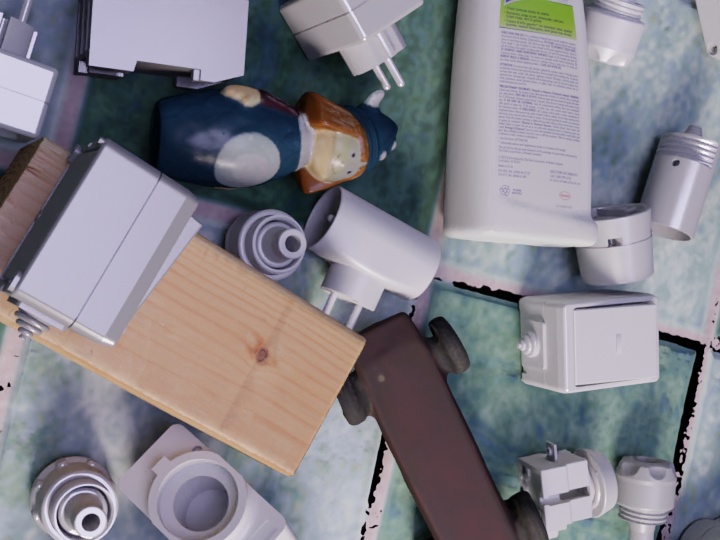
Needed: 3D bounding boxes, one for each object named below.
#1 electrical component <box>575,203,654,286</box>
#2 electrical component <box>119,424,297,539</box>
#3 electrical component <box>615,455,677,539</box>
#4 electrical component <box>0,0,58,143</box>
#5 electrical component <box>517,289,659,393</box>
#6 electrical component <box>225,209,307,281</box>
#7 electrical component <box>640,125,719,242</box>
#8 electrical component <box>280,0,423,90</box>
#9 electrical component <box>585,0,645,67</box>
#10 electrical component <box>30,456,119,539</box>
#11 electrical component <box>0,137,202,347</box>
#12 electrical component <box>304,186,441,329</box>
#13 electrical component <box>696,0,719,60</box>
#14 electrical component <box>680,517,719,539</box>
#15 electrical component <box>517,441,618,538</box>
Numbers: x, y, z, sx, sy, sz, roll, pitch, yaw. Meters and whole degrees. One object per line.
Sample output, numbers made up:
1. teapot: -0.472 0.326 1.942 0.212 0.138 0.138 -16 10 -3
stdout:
1. electrical component: 0.177 -0.018 0.748 0.055 0.055 0.047 -15 103 -24
2. electrical component: -0.086 0.136 0.607 0.089 0.055 0.050 38 73 20
3. electrical component: 0.205 0.167 0.777 0.043 0.043 0.062 3 93 -25
4. electrical component: -0.195 -0.115 0.571 0.066 0.047 0.076 18 85 -25
5. electrical component: 0.154 0.048 0.736 0.096 0.061 0.061 -4 94 -25
6. electrical component: -0.052 -0.015 0.635 0.043 0.062 0.043 0 89 -28
7. electrical component: 0.231 -0.066 0.776 0.043 0.043 0.081 22 83 -25
8. electrical component: 0.003 -0.141 0.643 0.047 0.083 0.075 -37 107 -19
9. electrical component: 0.175 -0.174 0.737 0.043 0.043 0.062 7 112 -25
10. electrical component: -0.155 0.132 0.595 0.048 0.062 0.048 -1 93 -25
11. electrical component: -0.124 -0.005 0.502 0.061 0.062 0.096 33 78 -23
12. electrical component: 0.000 0.000 0.671 0.077 0.044 0.079 28 81 -24
13. electrical component: 0.293 -0.213 0.762 0.056 0.109 0.108 -21 101 -25
14. electrical component: 0.279 0.219 0.798 0.138 0.074 0.052 -21 101 -23
15. electrical component: 0.144 0.151 0.747 0.055 0.048 0.066 -8 96 -17
